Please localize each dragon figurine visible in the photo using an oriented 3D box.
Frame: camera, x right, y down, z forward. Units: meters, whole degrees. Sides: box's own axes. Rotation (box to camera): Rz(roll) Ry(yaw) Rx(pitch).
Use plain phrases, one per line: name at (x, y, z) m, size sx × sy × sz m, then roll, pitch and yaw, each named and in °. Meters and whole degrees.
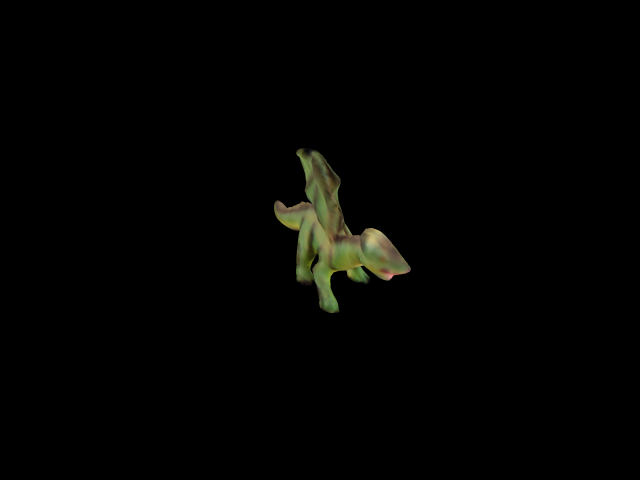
dragon figurine at (0.003, -0.043, 0.850) m, size 0.123 × 0.237 × 0.417 m, roll -20°, pitch 42°, yaw -24°
